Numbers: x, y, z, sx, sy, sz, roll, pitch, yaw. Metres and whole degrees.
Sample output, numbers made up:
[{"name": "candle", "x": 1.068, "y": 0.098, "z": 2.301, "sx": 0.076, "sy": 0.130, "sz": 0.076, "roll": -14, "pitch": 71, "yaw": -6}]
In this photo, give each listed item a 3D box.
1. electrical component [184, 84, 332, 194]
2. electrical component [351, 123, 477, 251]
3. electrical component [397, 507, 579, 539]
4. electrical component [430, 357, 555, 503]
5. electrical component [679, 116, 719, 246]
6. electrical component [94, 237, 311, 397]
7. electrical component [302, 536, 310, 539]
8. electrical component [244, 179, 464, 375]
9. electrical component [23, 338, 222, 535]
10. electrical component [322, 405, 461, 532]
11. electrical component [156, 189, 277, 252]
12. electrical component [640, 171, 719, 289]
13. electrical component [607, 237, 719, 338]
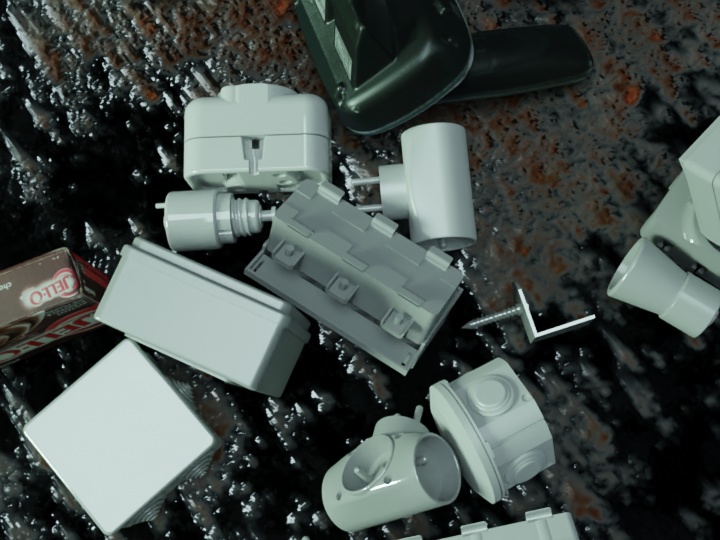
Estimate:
[{"name": "electrical component", "x": -0.067, "y": -0.087, "z": 0.717, "sx": 0.095, "sy": 0.053, "sz": 0.059, "roll": -2, "pitch": 78, "yaw": 2}, {"name": "electrical component", "x": 0.034, "y": -0.052, "z": 0.711, "sx": 0.079, "sy": 0.043, "sz": 0.077, "roll": -5, "pitch": 78, "yaw": 2}, {"name": "electrical component", "x": 0.076, "y": 0.190, "z": 0.645, "sx": 0.121, "sy": 0.078, "sz": 0.063, "roll": -12, "pitch": 49, "yaw": 1}, {"name": "electrical component", "x": 0.080, "y": 0.098, "z": 0.660, "sx": 0.051, "sy": 0.080, "sz": 0.080, "roll": -27, "pitch": 78, "yaw": -8}, {"name": "electrical component", "x": 0.230, "y": -0.047, "z": 0.623, "sx": 0.061, "sy": 0.096, "sz": 0.061, "roll": -46, "pitch": 52, "yaw": -6}, {"name": "electrical component", "x": -0.093, "y": 0.032, "z": 0.667, "sx": 0.109, "sy": 0.108, "sz": 0.056, "roll": 23, "pitch": 83, "yaw": 7}, {"name": "electrical component", "x": -0.041, "y": 0.203, "z": 0.661, "sx": 0.083, "sy": 0.047, "sz": 0.075, "roll": 25, "pitch": 81, "yaw": 8}, {"name": "electrical component", "x": 0.000, "y": 0.000, "z": 0.685, "sx": 0.121, "sy": 0.063, "sz": 0.078, "roll": 32, "pitch": 53, "yaw": 9}, {"name": "electrical component", "x": -0.148, "y": 0.106, "z": 0.685, "sx": 0.100, "sy": 0.048, "sz": 0.099, "roll": -41, "pitch": 79, "yaw": -5}, {"name": "electrical component", "x": 0.022, "y": 0.117, "z": 0.667, "sx": 0.044, "sy": 0.077, "sz": 0.079, "roll": 44, "pitch": 41, "yaw": -24}, {"name": "electrical component", "x": -0.095, "y": -0.034, "z": 0.715, "sx": 0.078, "sy": 0.040, "sz": 0.040, "roll": -4, "pitch": 78, "yaw": 2}, {"name": "electrical component", "x": 0.234, "y": -0.024, "z": 0.688, "sx": 0.089, "sy": 0.055, "sz": 0.050, "roll": 35, "pitch": 82, "yaw": 9}, {"name": "electrical component", "x": 0.198, "y": 0.014, "z": 0.690, "sx": 0.065, "sy": 0.044, "sz": 0.044, "roll": 31, "pitch": 82, "yaw": 4}]
